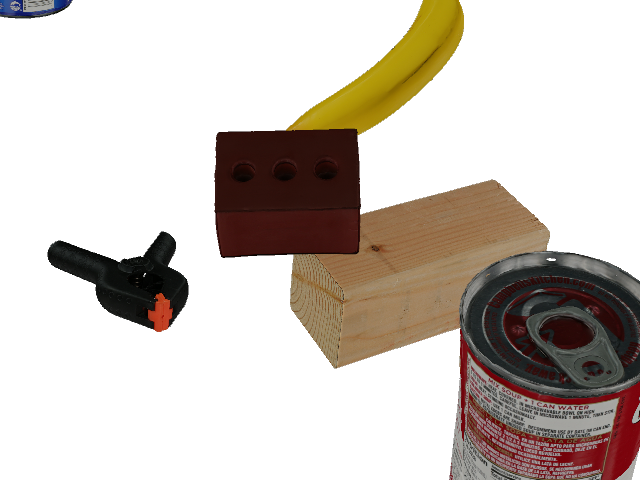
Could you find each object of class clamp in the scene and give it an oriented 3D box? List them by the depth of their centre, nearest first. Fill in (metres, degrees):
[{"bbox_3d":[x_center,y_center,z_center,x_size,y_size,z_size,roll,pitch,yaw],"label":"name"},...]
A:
[{"bbox_3d":[-0.158,0.031,0.951,0.120,0.039,0.172,-16,31,-31],"label":"clamp"}]

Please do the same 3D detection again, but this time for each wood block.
[{"bbox_3d":[0.086,0.025,0.940,0.205,0.090,0.091,-15,42,-23],"label":"wood block"}]

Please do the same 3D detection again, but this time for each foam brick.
[{"bbox_3d":[-0.018,-0.025,0.580,0.078,0.053,0.051,-2,-28,1],"label":"foam brick"}]

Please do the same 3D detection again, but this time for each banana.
[{"bbox_3d":[0.051,-0.126,0.792,0.070,0.037,0.197,13,55,49],"label":"banana"}]

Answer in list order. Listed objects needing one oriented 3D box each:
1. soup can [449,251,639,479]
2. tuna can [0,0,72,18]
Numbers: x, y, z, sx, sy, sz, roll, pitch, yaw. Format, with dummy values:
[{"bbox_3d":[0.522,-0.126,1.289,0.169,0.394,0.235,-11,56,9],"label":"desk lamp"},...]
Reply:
[{"bbox_3d":[0.081,0.064,0.382,0.068,0.102,0.068,-1,39,1],"label":"soup can"},{"bbox_3d":[-0.240,-0.209,0.852,0.086,0.034,0.086,5,35,-4],"label":"tuna can"}]
